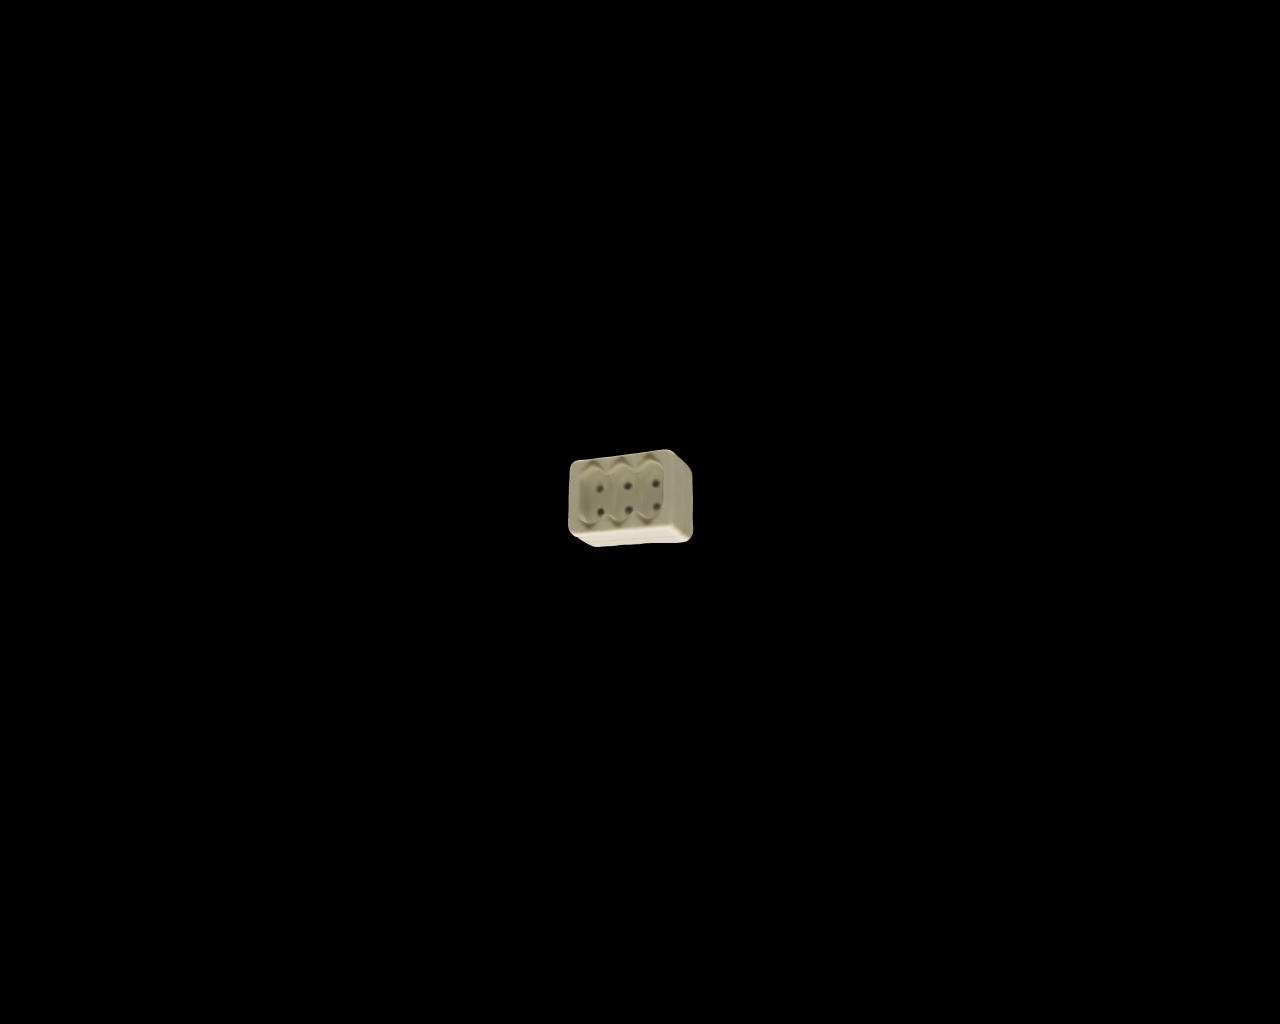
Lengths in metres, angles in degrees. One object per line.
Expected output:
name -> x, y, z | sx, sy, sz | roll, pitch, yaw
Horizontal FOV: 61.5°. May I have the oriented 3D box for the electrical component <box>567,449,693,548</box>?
electrical component -> 0.001, -0.003, 0.650 | 0.066, 0.047, 0.076 | -5, -15, 18
